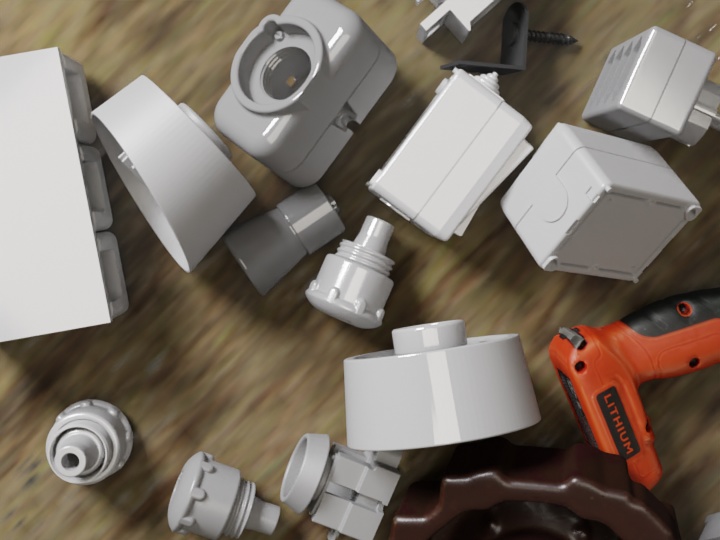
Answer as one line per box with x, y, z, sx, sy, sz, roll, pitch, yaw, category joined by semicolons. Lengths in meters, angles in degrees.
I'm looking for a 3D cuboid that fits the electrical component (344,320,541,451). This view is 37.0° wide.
0.042;0.060;0.597;0.108;0.108;0.060;-8;88;-1;electrical component

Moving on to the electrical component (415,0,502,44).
0.056;-0.171;0.613;0.081;0.042;0.063;-42;91;1;electrical component

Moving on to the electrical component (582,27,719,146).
0.176;-0.093;0.600;0.076;0.083;0.047;24;93;-3;electrical component

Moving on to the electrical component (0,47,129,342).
-0.191;-0.039;0.603;0.089;0.061;0.150;-10;94;-1;electrical component

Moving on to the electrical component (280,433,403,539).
-0.013;0.125;0.628;0.055;0.048;0.066;23;93;-11;electrical component

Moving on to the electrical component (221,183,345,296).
-0.042;-0.021;0.620;0.065;0.044;0.044;-34;94;-4;electrical component

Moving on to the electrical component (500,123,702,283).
0.135;-0.037;0.597;0.096;0.061;0.061;7;131;-37;electrical component

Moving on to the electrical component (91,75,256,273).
-0.106;-0.055;0.589;0.064;0.099;0.099;-44;94;-5;electrical component

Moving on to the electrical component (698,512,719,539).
0.267;0.205;0.610;0.150;0.089;0.062;49;50;-4;electrical component

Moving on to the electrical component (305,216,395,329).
0.000;0.000;0.621;0.048;0.048;0.062;24;86;-3;electrical component

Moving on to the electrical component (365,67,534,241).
0.056;-0.067;0.609;0.061;0.061;0.096;37;92;-4;electrical component

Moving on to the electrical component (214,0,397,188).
-0.032;-0.101;0.596;0.054;0.059;0.095;38;92;31;electrical component

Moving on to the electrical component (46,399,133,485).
-0.158;0.102;0.613;0.048;0.062;0.048;0;94;-2;electrical component

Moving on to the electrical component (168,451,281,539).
-0.078;0.137;0.628;0.062;0.048;0.048;21;93;-10;electrical component
